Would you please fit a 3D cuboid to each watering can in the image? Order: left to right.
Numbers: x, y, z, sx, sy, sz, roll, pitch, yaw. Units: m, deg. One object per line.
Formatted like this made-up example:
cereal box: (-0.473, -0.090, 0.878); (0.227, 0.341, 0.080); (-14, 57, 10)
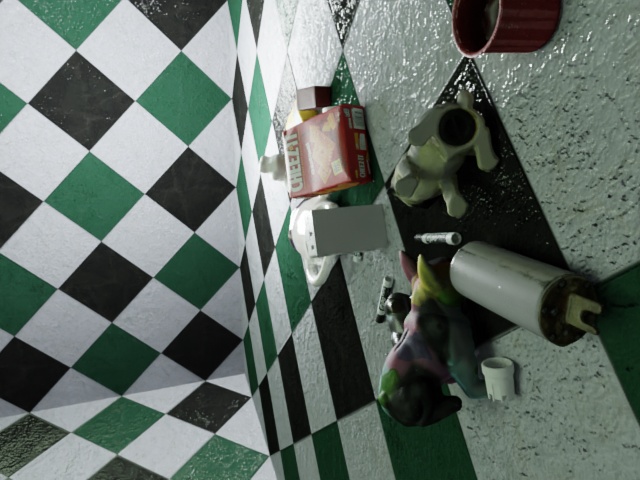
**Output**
watering can: (0.004, -0.064, 1.272); (0.225, 0.104, 0.347); (-161, 79, -69)

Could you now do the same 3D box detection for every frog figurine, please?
frog figurine: (-0.087, -0.178, 1.416); (0.119, 0.160, 0.140); (100, 157, -43)
